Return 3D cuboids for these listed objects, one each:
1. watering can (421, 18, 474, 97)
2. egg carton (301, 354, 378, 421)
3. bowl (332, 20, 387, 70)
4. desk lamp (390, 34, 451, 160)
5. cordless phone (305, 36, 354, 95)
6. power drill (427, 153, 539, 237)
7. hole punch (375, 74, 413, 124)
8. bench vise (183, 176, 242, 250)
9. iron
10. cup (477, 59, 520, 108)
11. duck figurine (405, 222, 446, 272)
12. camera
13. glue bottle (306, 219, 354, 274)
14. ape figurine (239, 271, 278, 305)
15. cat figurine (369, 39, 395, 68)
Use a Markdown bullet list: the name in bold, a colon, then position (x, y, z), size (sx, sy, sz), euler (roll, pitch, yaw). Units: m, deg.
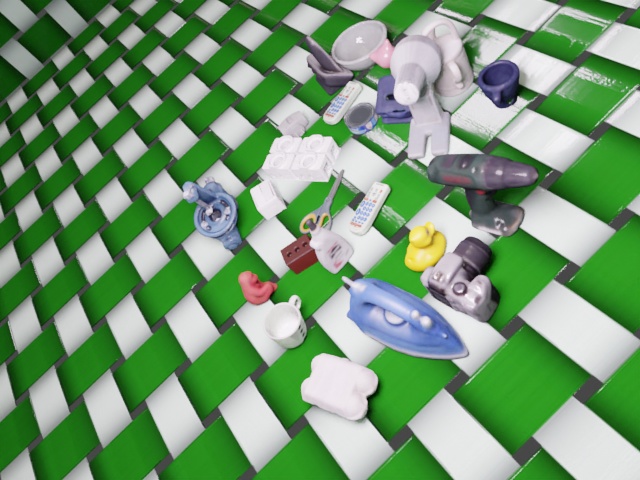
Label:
- **watering can**: position (0.293, -0.451, 1.379), size (0.101, 0.195, 0.172), euler (-45, 48, -3)
- **egg carton**: position (0.038, 0.286, 1.121), size (0.149, 0.070, 0.107), euler (10, 66, 35)
- **bowl**: position (0.121, -0.536, 1.618), size (0.167, 0.075, 0.167), euler (-15, 53, 22)
- **desk lamp**: position (0.231, -0.333, 1.324), size (0.117, 0.214, 0.203), euler (-7, 57, 27)
- **cordless phone**: position (0.004, -0.513, 1.598), size (0.094, 0.186, 0.147), euler (-39, 48, 2)
- **power drill**: position (0.327, -0.095, 1.111), size (0.228, 0.209, 0.076), euler (18, 70, 38)
- **hole punch**: position (0.196, -0.355, 1.442), size (0.108, 0.091, 0.101), euler (3, 62, 32)
- **bench vise**: position (-0.293, -0.093, 1.469), size (0.121, 0.220, 0.206), euler (-42, 48, 0)
- **iron**: position (0.156, 0.142, 1.099), size (0.257, 0.142, 0.119), euler (22, 73, 39)
- **cup**: position (0.412, -0.335, 1.299), size (0.091, 0.095, 0.118), euler (-4, 58, 28)
- **duck figurine**: position (0.211, 0.009, 1.193), size (0.077, 0.086, 0.104), euler (32, 79, 41)
- **camera**: position (0.282, 0.063, 1.104), size (0.142, 0.101, 0.137), euler (29, 77, 40)
- **glue bottle**: position (0.012, 0.004, 1.255), size (0.037, 0.174, 0.078), euler (28, 76, 40)
- **ape figurine**: position (-0.155, 0.105, 1.340), size (0.076, 0.092, 0.077), euler (-44, 48, -3)
- **cat figurine**: position (0.198, -0.472, 1.501), size (0.127, 0.118, 0.067), euler (25, 75, 39)
